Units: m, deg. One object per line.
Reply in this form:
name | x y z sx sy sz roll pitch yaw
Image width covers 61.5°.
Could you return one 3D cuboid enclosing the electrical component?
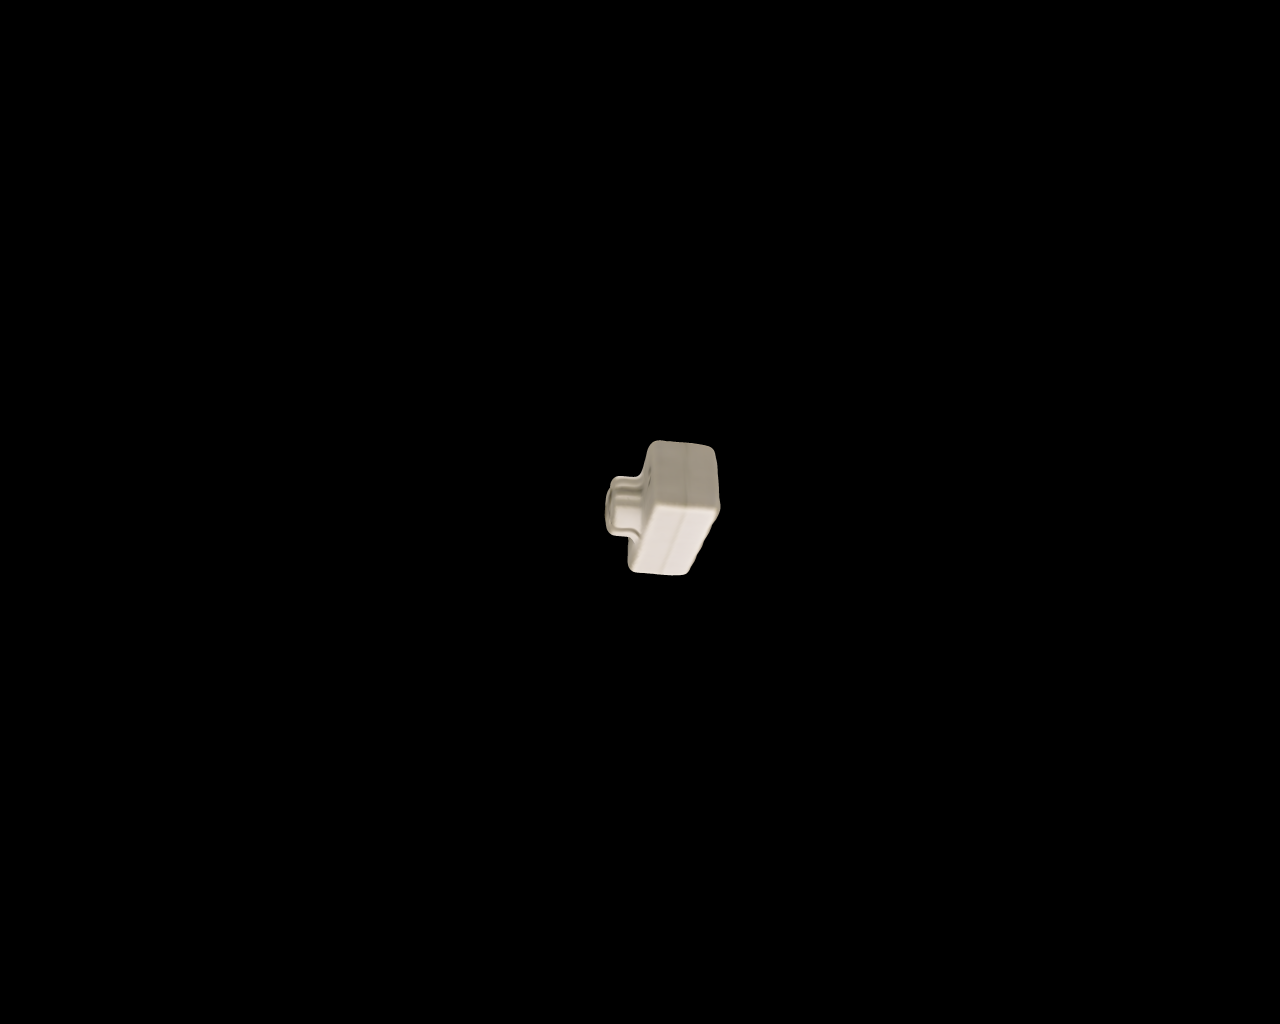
electrical component | 0.001 -0.003 0.650 0.076 0.047 0.083 6 -32 -9
